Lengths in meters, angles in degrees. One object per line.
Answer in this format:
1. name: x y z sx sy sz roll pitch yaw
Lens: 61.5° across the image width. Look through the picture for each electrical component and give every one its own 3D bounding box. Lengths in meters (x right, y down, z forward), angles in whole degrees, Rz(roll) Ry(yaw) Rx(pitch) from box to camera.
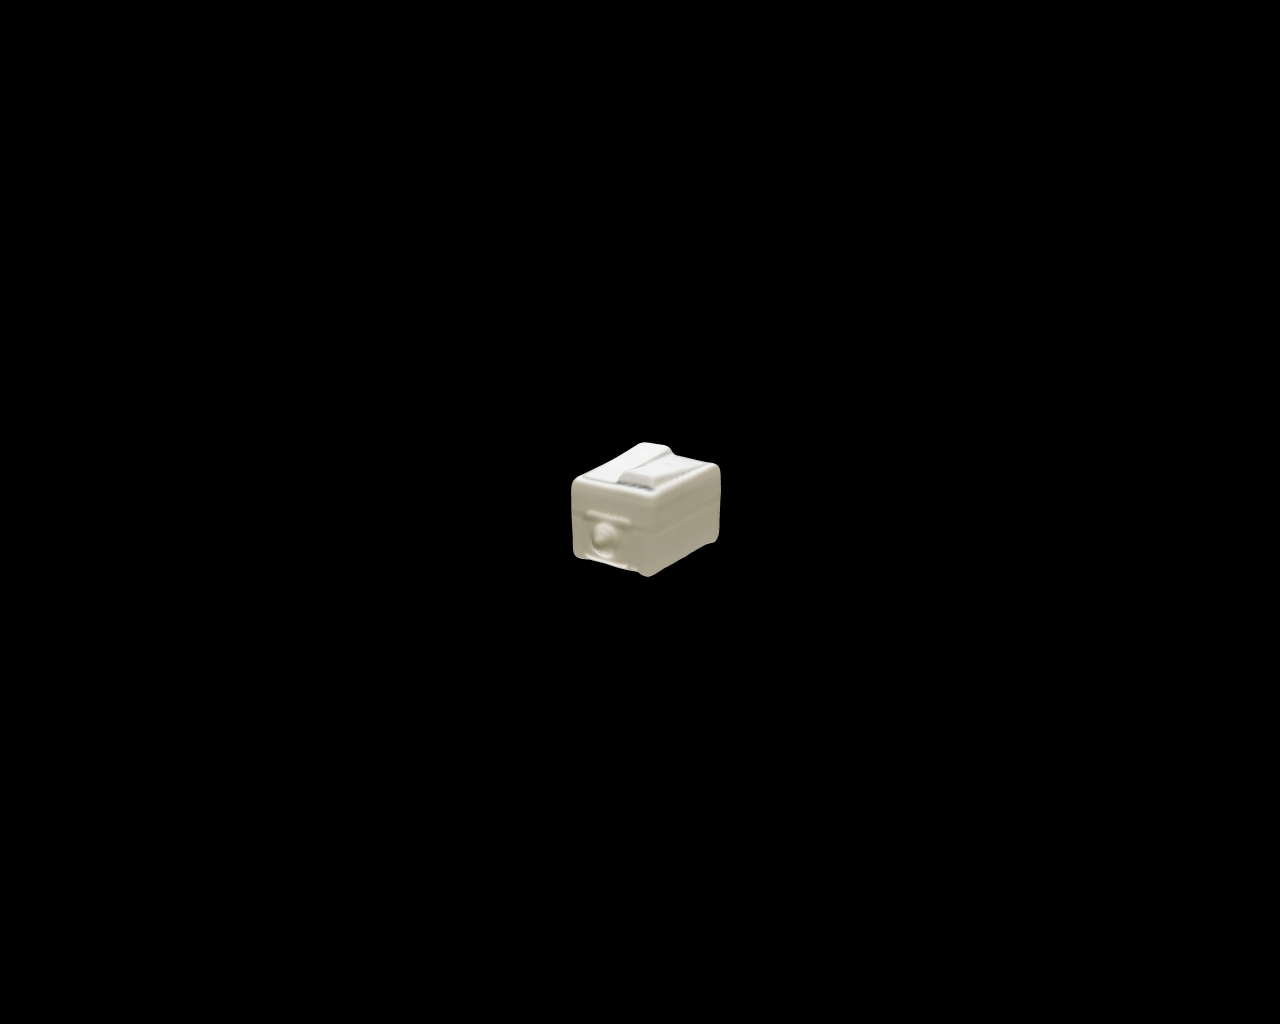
1. electrical component: 0.001 -0.003 0.650 0.062 0.061 0.096 14 24 33
